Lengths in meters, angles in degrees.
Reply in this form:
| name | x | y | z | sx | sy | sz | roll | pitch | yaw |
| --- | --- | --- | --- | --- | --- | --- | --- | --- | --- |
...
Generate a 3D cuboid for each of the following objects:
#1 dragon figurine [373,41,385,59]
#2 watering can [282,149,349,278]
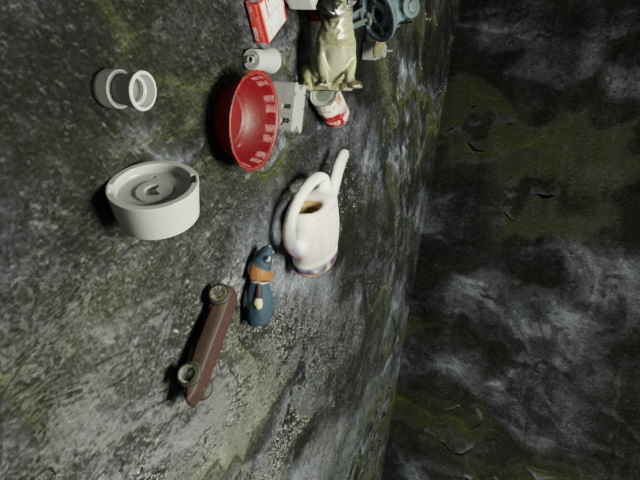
| name | x | y | z | sx | sy | sz | roll | pitch | yaw |
| --- | --- | --- | --- | --- | --- | --- | --- | --- | --- |
| dragon figurine | 0.150 | -0.712 | 1.348 | 0.239 | 0.122 | 0.416 | 35 | 63 | -49 |
| watering can | 0.004 | -0.059 | 1.179 | 0.355 | 0.104 | 0.219 | -52 | 147 | -51 |
